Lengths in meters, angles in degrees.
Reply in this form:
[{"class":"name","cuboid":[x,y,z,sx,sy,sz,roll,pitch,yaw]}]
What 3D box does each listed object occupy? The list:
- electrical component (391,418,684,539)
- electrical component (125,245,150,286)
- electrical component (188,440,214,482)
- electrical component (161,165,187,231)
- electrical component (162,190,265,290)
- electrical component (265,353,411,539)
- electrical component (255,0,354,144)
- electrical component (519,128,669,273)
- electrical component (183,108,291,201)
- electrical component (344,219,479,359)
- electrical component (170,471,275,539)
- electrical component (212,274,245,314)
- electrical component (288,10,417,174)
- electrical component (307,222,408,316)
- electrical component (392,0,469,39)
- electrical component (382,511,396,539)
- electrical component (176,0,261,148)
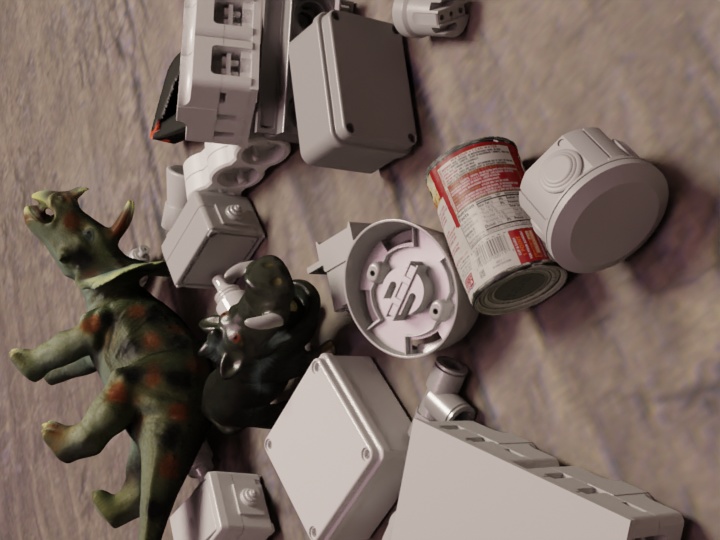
[{"class":"electrical component","cuboid":[0.106,0.172,0.684,0.186,0.060,0.105,18,100,51]},{"class":"electrical component","cuboid":[-0.249,0.002,1.166,0.078,0.040,0.040,-50,50,36]},{"class":"electrical component","cuboid":[-0.157,0.183,1.035,0.035,0.035,0.061,-57,49,31]},{"class":"electrical component","cuboid":[-0.179,-0.069,1.087,0.044,0.044,0.065,35,118,48]},{"class":"electrical component","cuboid":[-0.138,-0.034,1.013,0.096,0.062,0.061,-53,48,34]},{"class":"electrical component","cuboid":[-0.013,0.139,0.842,0.108,0.056,0.108,-59,45,29]},{"class":"electrical component","cuboid":[-0.051,-0.171,0.914,0.063,0.079,0.121,178,96,-67]},{"class":"electrical component","cuboid":[0.141,-0.042,0.652,0.080,0.080,0.051,-61,39,27]},{"class":"electrical component","cuboid":[-0.119,-0.119,1.007,0.138,0.052,0.073,-35,56,44]},{"class":"electrical component","cuboid":[0.037,0.014,0.774,0.099,0.064,0.099,0,90,32]},{"class":"electrical component","cuboid":[-0.124,0.224,0.960,0.096,0.061,0.061,-53,41,33]},{"class":"electrical component","cuboid":[-0.118,0.030,0.997,0.061,0.035,0.035,54,127,26]},{"class":"electrical component","cuboid":[-0.005,-0.140,0.847,0.057,0.078,0.113,-27,65,50]},{"class":"electrical component","cuboid":[0.000,0.000,0.854,0.081,0.042,0.063,-30,67,47]},{"class":"electrical component","cuboid":[0.054,-0.194,0.810,0.046,0.040,0.040,18,100,45]},{"class":"electrical component","cuboid":[0.032,0.205,0.795,0.035,0.035,0.061,45,122,44]},{"class":"electrical component","cuboid":[-0.121,-0.193,0.921,0.089,0.062,0.150,115,157,-61]}]
